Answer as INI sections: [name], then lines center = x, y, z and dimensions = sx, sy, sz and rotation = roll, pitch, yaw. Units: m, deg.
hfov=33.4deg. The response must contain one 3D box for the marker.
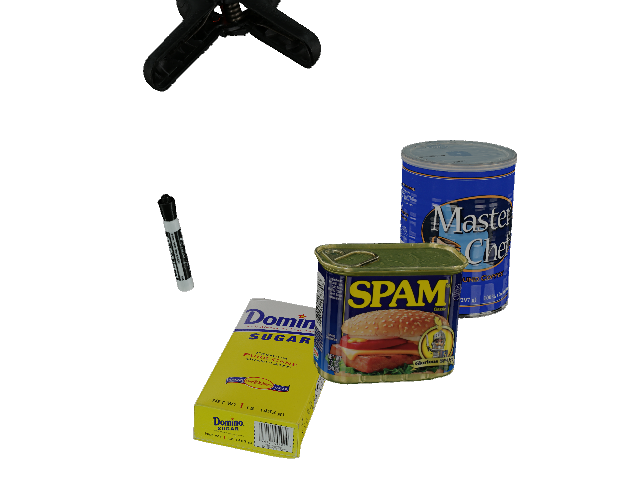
[marker]
center = -0.162, 0.003, 1.199
dimensions = 0.020, 0.121, 0.020
rotation = -7, 30, 4

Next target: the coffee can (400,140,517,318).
[coffee can]
center = 0.123, -0.013, 0.970
dimensions = 0.103, 0.140, 0.103
rotation = 0, 17, 0

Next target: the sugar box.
[sugar box]
center = -0.043, 0.118, 0.958
dimensions = 0.093, 0.048, 0.176
rotation = 10, 32, 8

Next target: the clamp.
[clamp]
center = -0.056, -0.165, 0.770
dimensions = 0.120, 0.039, 0.171
rotation = 1, 44, 4

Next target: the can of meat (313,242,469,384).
[can of meat]
center = 0.046, 0.049, 0.732
dimensions = 0.102, 0.084, 0.057
rotation = -1, 16, -13
